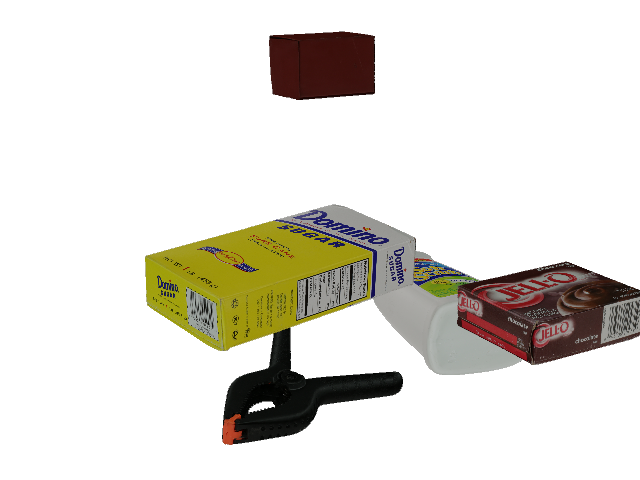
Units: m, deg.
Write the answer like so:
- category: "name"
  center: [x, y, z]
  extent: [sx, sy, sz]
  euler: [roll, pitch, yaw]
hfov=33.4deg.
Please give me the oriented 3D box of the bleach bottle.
- category: "bleach bottle"
  center: [0.093, 0.052, 1.007]
  extent: [0.102, 0.068, 0.251]
  euler: [-3, 14, -21]

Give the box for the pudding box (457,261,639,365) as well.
- category: "pudding box"
  center: [0.173, 0.052, 0.800]
  extent: [0.113, 0.039, 0.090]
  euler: [-8, 20, -29]

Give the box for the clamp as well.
- category: "clamp"
  center: [-0.022, 0.156, 1.104]
  extent: [0.165, 0.036, 0.209]
  euler: [17, 28, 24]

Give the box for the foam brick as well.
- category: "foam brick"
  center: [0.002, -0.151, 0.917]
  extent: [0.078, 0.051, 0.053]
  euler: [-9, 18, -28]

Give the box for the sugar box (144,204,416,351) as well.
- category: "sugar box"
  center: [-0.026, 0.021, 0.759]
  extent: [0.175, 0.048, 0.093]
  euler: [-20, 31, -36]
